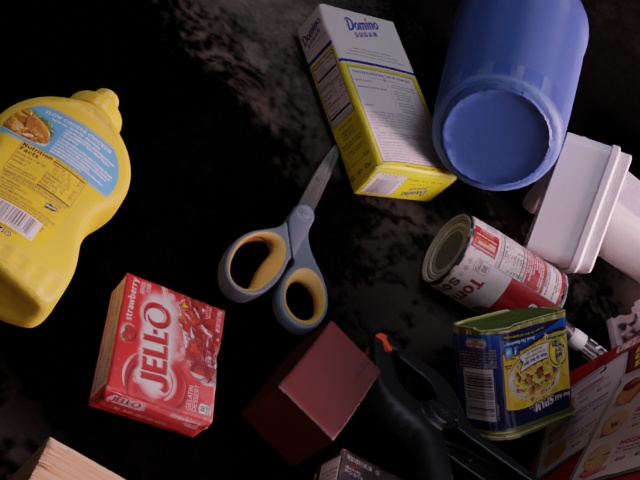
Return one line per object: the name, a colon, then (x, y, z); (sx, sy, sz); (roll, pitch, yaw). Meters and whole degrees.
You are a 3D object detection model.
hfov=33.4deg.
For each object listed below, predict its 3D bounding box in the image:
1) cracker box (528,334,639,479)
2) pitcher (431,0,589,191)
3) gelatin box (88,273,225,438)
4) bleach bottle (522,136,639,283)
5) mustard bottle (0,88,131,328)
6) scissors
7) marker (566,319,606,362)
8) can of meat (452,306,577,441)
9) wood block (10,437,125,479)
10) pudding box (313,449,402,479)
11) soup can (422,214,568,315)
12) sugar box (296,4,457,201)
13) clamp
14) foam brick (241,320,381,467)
cracker box: (0.238, 0.154, 0.794); (0.072, 0.164, 0.213); (45, 43, -5)
pitcher: (0.173, -0.136, 0.966); (0.149, 0.145, 0.242); (33, 35, -6)
gelatin box: (-0.102, 0.074, 0.682); (0.073, 0.030, 0.089); (24, 47, -23)
bleach bottle: (0.316, 0.009, 0.998); (0.251, 0.068, 0.102); (40, 40, 12)
mustard bottle: (-0.176, -0.039, 0.687); (0.096, 0.058, 0.191); (32, 45, -9)
scissors: (-0.005, 0.001, 0.825); (0.096, 0.016, 0.201); (48, 43, 0)
marker: (0.245, 0.102, 0.945); (0.121, 0.020, 0.020); (37, 43, -10)
can of meat: (0.148, 0.099, 0.816); (0.101, 0.058, 0.084); (-9, 97, -41)
wood block: (-0.085, 0.204, 0.555); (0.206, 0.090, 0.090); (34, 43, -13)
pudding box: (0.042, 0.202, 0.694); (0.113, 0.039, 0.090); (30, 45, -18)
soup can: (0.144, 0.031, 0.882); (0.102, 0.069, 0.068); (30, 45, -16)
sugar box: (0.047, -0.120, 0.936); (0.093, 0.048, 0.176); (5, 54, -39)
clamp: (0.075, 0.135, 0.738); (0.172, 0.039, 0.120); (45, 24, 28)
foam brick: (-0.005, 0.104, 0.721); (0.053, 0.051, 0.078); (46, 43, -2)
